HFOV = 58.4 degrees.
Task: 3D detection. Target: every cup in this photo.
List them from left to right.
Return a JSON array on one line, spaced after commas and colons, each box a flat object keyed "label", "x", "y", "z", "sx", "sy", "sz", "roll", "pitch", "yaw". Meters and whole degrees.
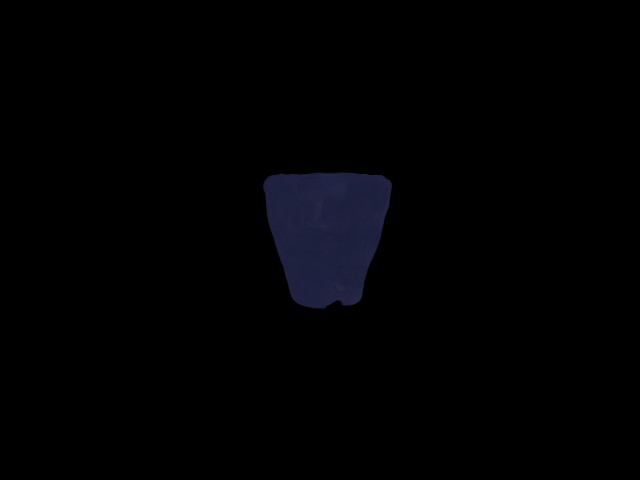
[{"label": "cup", "x": 0.004, "y": 0.001, "z": 0.400, "sx": 0.091, "sy": 0.095, "sz": 0.118, "roll": 1, "pitch": 5, "yaw": 8}]
